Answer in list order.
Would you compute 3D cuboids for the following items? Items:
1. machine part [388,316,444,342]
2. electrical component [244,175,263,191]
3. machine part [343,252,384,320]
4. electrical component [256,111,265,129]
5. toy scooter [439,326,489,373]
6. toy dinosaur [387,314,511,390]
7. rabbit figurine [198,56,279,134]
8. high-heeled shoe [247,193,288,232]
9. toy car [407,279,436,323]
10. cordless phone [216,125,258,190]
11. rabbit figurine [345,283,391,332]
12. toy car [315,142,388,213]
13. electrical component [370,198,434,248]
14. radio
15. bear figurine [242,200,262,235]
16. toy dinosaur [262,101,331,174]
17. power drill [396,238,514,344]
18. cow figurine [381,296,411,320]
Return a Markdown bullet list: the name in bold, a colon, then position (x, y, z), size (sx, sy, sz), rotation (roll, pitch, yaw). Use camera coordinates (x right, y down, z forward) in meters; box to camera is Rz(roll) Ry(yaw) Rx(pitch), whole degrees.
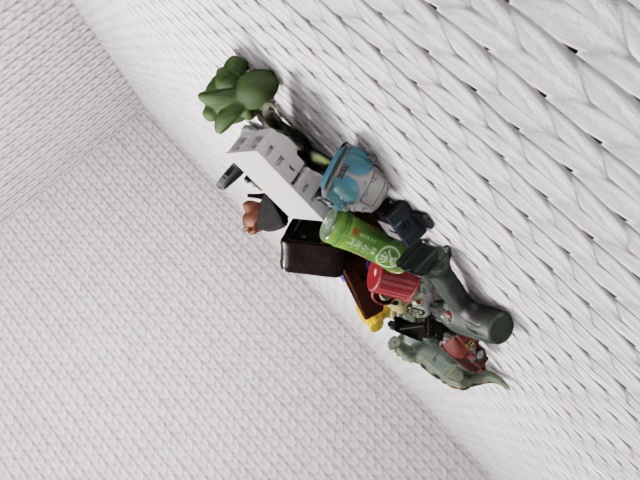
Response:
- **machine part**: position (0.203, 0.187, 1.128), size (0.084, 0.039, 0.139), rotation (33, 158, -18)
- **electrical component**: position (-0.123, -0.132, 1.097), size (0.102, 0.045, 0.078), rotation (26, 168, 47)
- **machine part**: position (0.089, 0.093, 1.236), size (0.179, 0.056, 0.179), rotation (157, 88, -87)
- **electrical component**: position (-0.121, -0.271, 1.209), size (0.063, 0.021, 0.094), rotation (45, 171, 22)
- **toy scooter**: position (0.310, 0.230, 1.150), size (0.135, 0.075, 0.183), rotation (45, 173, 12)
- **toy dinosaur**: position (0.312, 0.300, 1.339), size (0.405, 0.131, 0.192), rotation (33, 175, 45)
- **rabbit figurine**: position (-0.154, -0.279, 1.010), size (0.170, 0.159, 0.121), rotation (5, 128, 55)
- **high-heeled shoe**: position (-0.071, -0.068, 1.195), size (0.145, 0.086, 0.249), rotation (2, -159, -26)
- **toy car**: position (0.224, 0.142, 1.166), size (0.056, 0.073, 0.201), rotation (3, 154, 16)
- **cordless phone**: position (-0.204, -0.202, 1.379), size (0.088, 0.184, 0.147), rotation (49, 172, -34)
- **rabbit figurine**: position (0.150, 0.142, 1.504), size (0.163, 0.122, 0.173), rotation (52, 162, 41)
- **toy car**: position (0.060, -0.087, 0.899), size (0.103, 0.109, 0.161), rotation (29, 176, 10)
- **electrical component**: position (0.145, -0.027, 0.920), size (0.074, 0.048, 0.119), rotation (51, 172, -24)
- **radio**: position (-0.002, -0.003, 1.135), size (0.230, 0.131, 0.073), rotation (-68, -18, -68)
- **bear figurine**: position (-0.163, -0.114, 1.522), size (0.131, 0.196, 0.120), rotation (52, 173, -17)
- **toy dinosaur**: position (-0.060, -0.175, 1.101), size (0.199, 0.105, 0.471), rotation (36, 176, 23)
- **power drill**: position (0.225, 0.097, 0.967), size (0.207, 0.086, 0.232), rotation (56, 167, -21)
- **cow figurine**: position (0.181, 0.120, 1.276), size (0.127, 0.085, 0.194), rotation (51, 171, 14)
